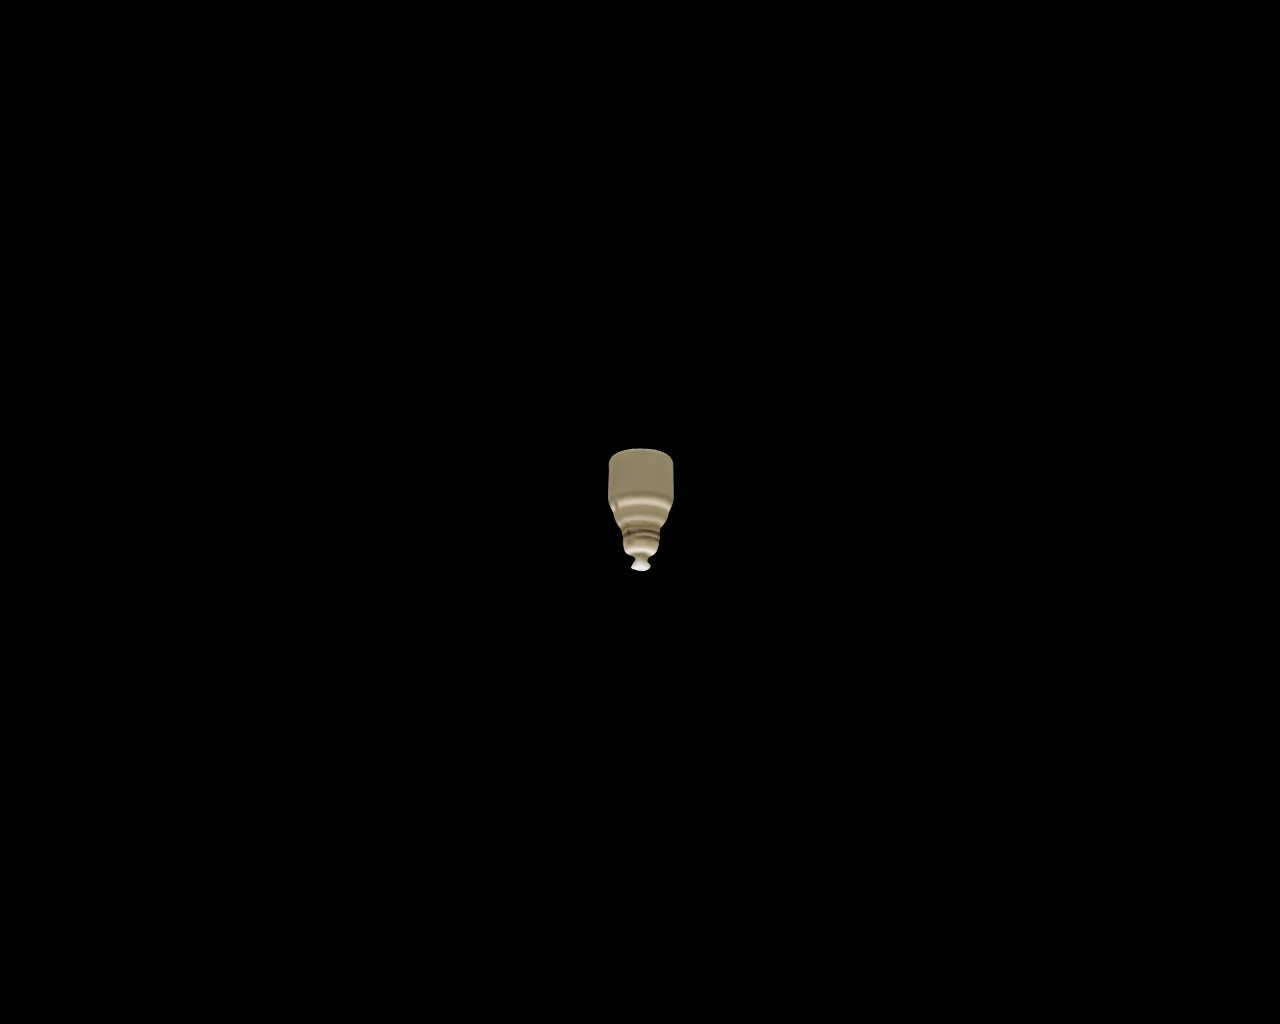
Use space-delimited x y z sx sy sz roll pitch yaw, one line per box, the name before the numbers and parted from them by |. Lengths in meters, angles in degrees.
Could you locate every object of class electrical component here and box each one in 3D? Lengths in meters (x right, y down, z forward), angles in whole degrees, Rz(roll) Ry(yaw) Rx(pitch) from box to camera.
electrical component | 0.001 -0.003 0.650 0.040 0.078 0.040 0 -18 0
